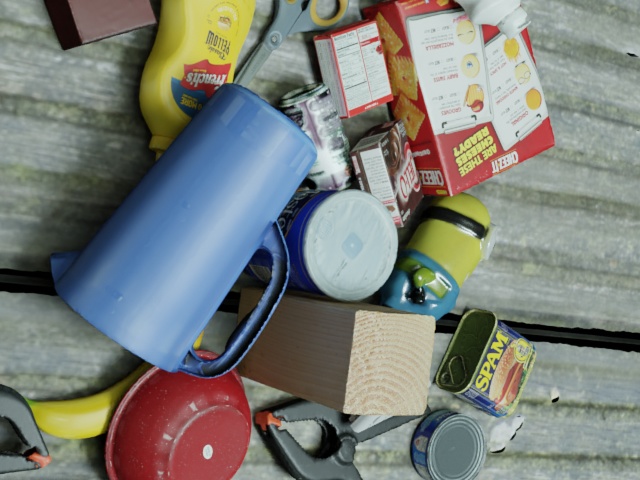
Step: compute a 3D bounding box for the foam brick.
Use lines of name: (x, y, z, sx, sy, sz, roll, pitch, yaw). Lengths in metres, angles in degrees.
foam brick: (-0.195, -0.205, 0.952, 0.078, 0.053, 0.051, -23, 106, -28)

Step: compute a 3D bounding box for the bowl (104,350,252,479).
bowl: (-0.118, 0.187, 0.998, 0.161, 0.055, 0.162, -17, 117, -38)

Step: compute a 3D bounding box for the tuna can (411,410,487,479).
tuna can: (0.145, 0.236, 1.204, 0.085, 0.034, 0.086, -2, 94, -32)

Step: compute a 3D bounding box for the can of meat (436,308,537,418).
can of meat: (0.192, 0.142, 1.215, 0.083, 0.058, 0.102, 33, 76, -31)

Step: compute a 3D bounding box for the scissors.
scissors: (-0.031, -0.200, 1.077, 0.096, 0.016, 0.201, 24, 80, -31)

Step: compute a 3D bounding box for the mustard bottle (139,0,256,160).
mustard bottle: (-0.121, -0.152, 0.995, 0.096, 0.058, 0.191, 20, 84, -55)

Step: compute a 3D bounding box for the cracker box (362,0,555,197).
cracker box: (0.153, -0.175, 1.162, 0.164, 0.072, 0.213, -26, 107, -27)

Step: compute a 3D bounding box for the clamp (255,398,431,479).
clamp: (0.027, 0.212, 1.126, 0.209, 0.036, 0.164, 34, 66, -25)

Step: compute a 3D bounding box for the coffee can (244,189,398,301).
coffee can: (-0.007, 0.001, 1.031, 0.102, 0.141, 0.103, -2, 94, -32)

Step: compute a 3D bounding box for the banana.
banana: (-0.184, 0.136, 0.989, 0.197, 0.037, 0.069, -22, 105, -29)

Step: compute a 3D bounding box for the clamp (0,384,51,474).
clamp: (-0.312, 0.155, 0.904, 0.171, 0.039, 0.120, 43, 78, -14)

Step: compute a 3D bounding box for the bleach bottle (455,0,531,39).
bleach bottle: (0.117, -0.304, 1.078, 0.102, 0.068, 0.251, -38, 88, -26)

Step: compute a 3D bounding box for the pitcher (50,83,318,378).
pitcher: (-0.103, -0.008, 0.940, 0.243, 0.145, 0.149, -53, 133, -2)

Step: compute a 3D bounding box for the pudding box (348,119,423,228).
pudding box: (0.070, -0.068, 1.102, 0.113, 0.039, 0.090, -47, 122, -64)

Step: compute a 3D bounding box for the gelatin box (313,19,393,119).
gelatin box: (0.034, -0.177, 1.102, 0.073, 0.030, 0.089, -27, 110, -41)

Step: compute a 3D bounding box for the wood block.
wood block: (0.007, 0.101, 1.007, 0.090, 0.206, 0.091, 7, 90, -32)
